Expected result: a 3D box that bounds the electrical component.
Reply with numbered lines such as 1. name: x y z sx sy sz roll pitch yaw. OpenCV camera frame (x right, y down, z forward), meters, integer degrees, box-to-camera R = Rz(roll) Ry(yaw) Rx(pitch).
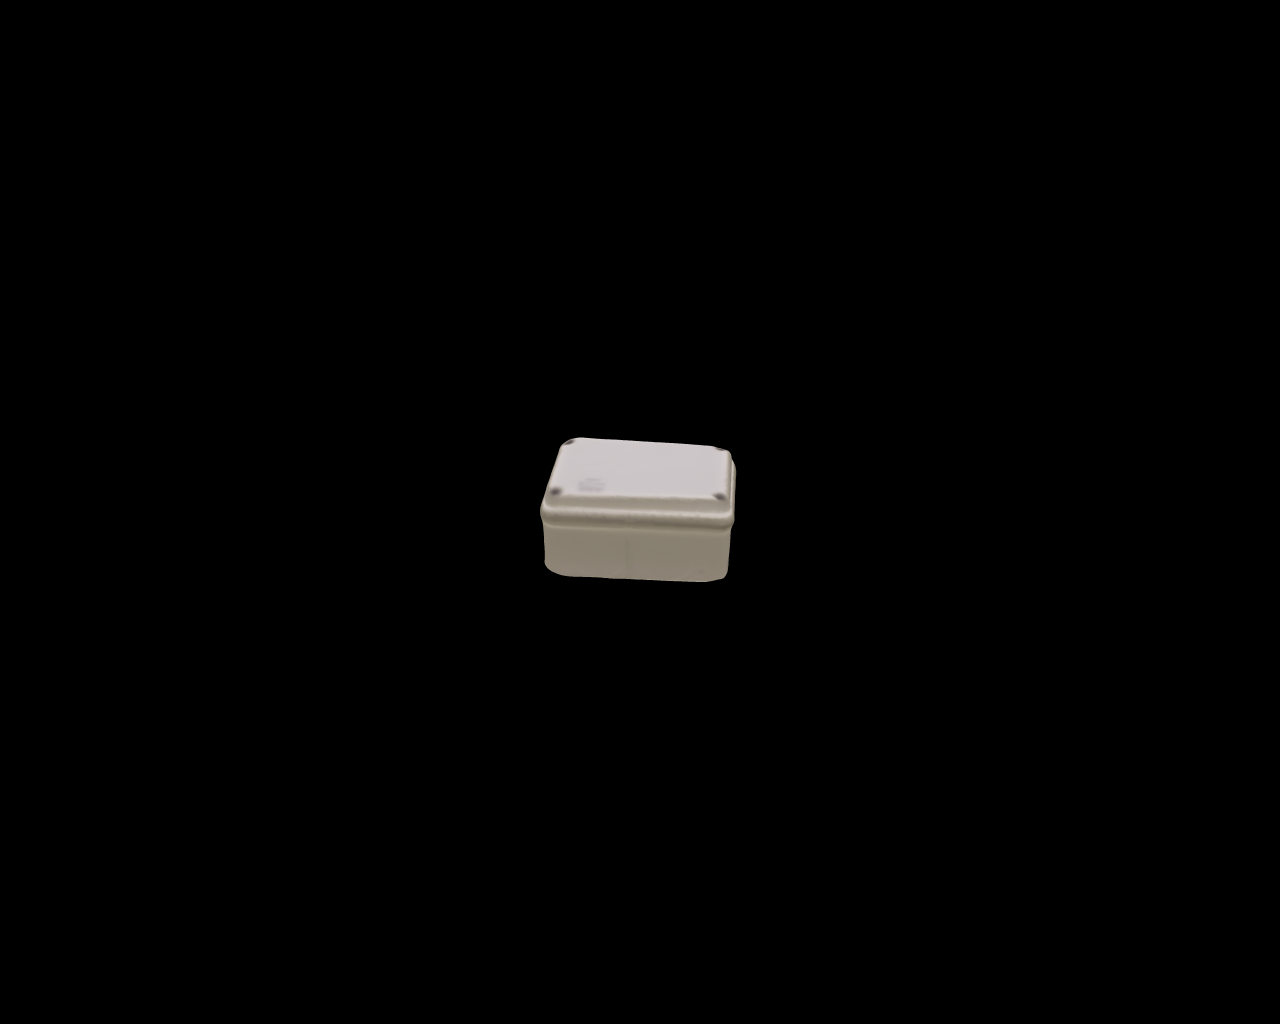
1. electrical component: 0.001 -0.003 0.650 0.113 0.057 0.078 3 32 5
